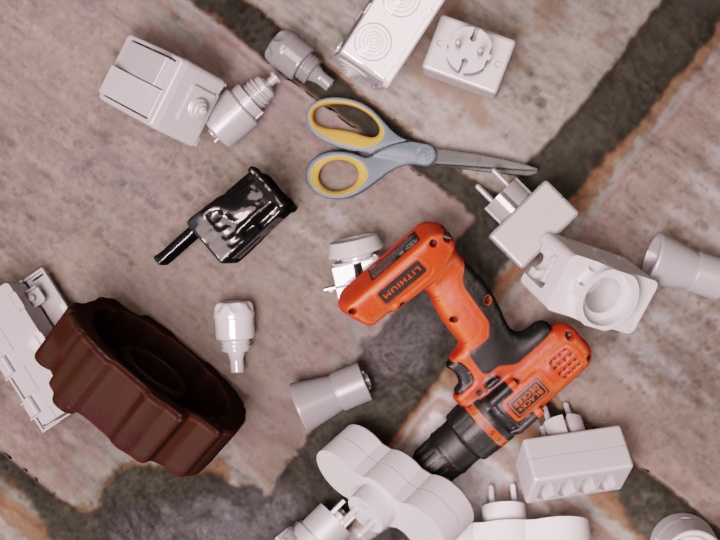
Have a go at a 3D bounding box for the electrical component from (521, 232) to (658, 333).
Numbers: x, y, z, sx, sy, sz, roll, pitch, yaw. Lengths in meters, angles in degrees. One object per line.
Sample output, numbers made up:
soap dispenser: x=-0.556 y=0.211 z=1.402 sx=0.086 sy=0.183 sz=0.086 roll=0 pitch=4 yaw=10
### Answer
electrical component: x=0.187 y=0.012 z=0.866 sx=0.089 sy=0.055 sz=0.050 roll=16 pitch=108 yaw=-25

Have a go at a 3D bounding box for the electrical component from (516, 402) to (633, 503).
electrical component: x=0.172 y=0.144 z=0.895 sx=0.083 sy=0.047 sz=0.075 roll=-7 pitch=56 yaw=-6

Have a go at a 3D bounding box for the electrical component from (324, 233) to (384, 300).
electrical component: x=0.000 y=0.000 z=0.911 sx=0.066 sy=0.048 sz=0.055 roll=-12 pitch=98 yaw=5

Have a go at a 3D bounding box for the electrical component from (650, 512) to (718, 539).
electrical component: x=0.272 y=0.234 z=0.890 sx=0.055 sy=0.047 sz=0.055 roll=0 pitch=91 yaw=5

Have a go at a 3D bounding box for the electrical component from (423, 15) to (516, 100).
electrical component: x=0.089 y=-0.177 z=0.883 sx=0.066 sy=0.077 sz=0.047 roll=21 pitch=93 yaw=4

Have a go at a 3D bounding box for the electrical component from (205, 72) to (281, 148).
electrical component: x=-0.101 y=-0.139 z=0.919 sx=0.078 sy=0.040 sz=0.040 roll=-40 pitch=88 yaw=5

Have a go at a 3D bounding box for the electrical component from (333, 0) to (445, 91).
electrical component: x=0.022 y=-0.197 z=0.879 sx=0.048 sy=0.099 sz=0.099 roll=33 pitch=94 yaw=-9

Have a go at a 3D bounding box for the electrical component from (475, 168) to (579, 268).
electrical component: x=0.130 y=-0.051 z=0.897 sx=0.066 sy=0.047 sz=0.076 roll=-45 pitch=87 yaw=5

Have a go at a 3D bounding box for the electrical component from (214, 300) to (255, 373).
electrical component: x=-0.107 y=0.058 z=0.927 sx=0.035 sy=0.035 sz=0.061 roll=-3 pitch=94 yaw=5

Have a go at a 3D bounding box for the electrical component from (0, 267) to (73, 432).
electrical component: x=-0.278 y=0.070 z=0.928 sx=0.079 sy=0.063 sz=0.121 roll=-33 pitch=88 yaw=4

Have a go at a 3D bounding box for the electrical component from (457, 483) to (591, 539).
electrical component: x=0.122 y=0.216 z=0.903 sx=0.138 sy=0.052 sz=0.073 roll=-5 pitch=65 yaw=6

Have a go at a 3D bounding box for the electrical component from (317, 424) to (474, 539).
electrical component: x=0.016 y=0.187 z=0.873 sx=0.138 sy=0.052 sz=0.074 roll=27 pitch=50 yaw=33

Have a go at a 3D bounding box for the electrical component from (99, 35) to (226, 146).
electrical component: x=-0.164 y=-0.149 z=0.893 sx=0.096 sy=0.061 sz=0.061 roll=30 pitch=94 yaw=38

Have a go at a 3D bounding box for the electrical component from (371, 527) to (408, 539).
electrical component: x=0.007 y=0.264 z=0.910 sx=0.089 sy=0.056 sz=0.050 roll=-35 pitch=88 yaw=5

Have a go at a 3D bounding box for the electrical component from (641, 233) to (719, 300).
electrical component: x=0.272 y=0.000 z=0.889 sx=0.065 sy=0.044 sz=0.044 roll=18 pitch=93 yaw=-1

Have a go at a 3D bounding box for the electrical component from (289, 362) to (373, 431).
electrical component: x=-0.022 y=0.105 z=0.918 sx=0.065 sy=0.044 sz=0.044 roll=-22 pitch=89 yaw=0

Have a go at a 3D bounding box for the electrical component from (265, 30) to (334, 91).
electrical component: x=-0.049 y=-0.176 z=0.917 sx=0.061 sy=0.035 sz=0.035 roll=38 pitch=94 yaw=0
